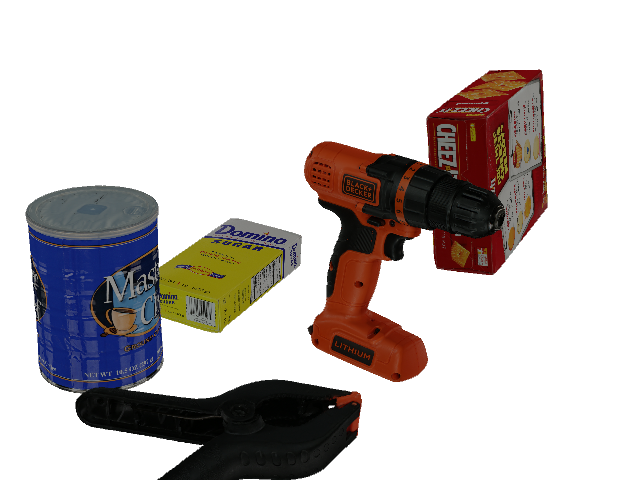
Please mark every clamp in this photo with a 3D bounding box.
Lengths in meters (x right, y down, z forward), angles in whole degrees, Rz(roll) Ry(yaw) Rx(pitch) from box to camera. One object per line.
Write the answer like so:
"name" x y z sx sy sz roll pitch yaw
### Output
"clamp" -0.051 0.120 0.619 0.171 0.039 0.120 -4 34 -15

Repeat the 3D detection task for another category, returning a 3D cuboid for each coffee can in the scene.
"coffee can" -0.181 0.038 0.865 0.103 0.140 0.103 1 23 -1

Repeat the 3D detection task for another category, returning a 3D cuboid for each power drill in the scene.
"power drill" 0.062 0.020 0.900 0.185 0.188 0.057 21 26 34

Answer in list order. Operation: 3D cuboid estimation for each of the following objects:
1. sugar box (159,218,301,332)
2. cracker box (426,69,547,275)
"sugar box" -0.100 0.032 1.128 0.093 0.048 0.176 15 31 22
"cracker box" 0.180 -0.079 1.128 0.072 0.164 0.213 4 22 26
